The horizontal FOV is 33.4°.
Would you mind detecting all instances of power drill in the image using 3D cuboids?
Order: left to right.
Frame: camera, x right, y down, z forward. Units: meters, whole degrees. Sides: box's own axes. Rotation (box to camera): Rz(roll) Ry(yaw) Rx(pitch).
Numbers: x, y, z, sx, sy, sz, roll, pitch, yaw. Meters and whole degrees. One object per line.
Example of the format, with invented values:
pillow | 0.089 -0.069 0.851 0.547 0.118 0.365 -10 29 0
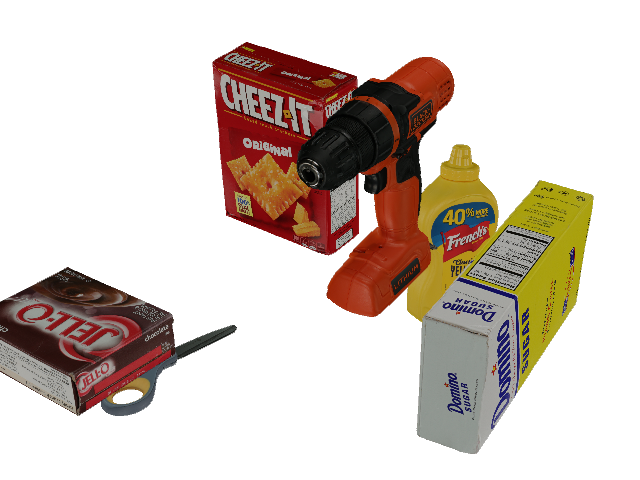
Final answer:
power drill | 0.043 -0.034 0.844 0.057 0.188 0.184 24 42 27

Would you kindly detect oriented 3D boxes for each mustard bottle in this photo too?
mustard bottle | 0.145 -0.009 1.151 0.096 0.192 0.058 -6 21 -22

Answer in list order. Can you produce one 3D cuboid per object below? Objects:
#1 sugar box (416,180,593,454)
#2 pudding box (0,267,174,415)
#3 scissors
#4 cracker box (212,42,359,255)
sugar box | 0.118 0.043 0.664 0.048 0.093 0.176 16 37 24
pudding box | -0.170 0.066 0.730 0.114 0.039 0.089 17 32 34
scissors | -0.154 0.130 1.077 0.201 0.016 0.096 -12 31 -29
cracker box | -0.040 -0.104 1.245 0.164 0.214 0.072 22 42 30
